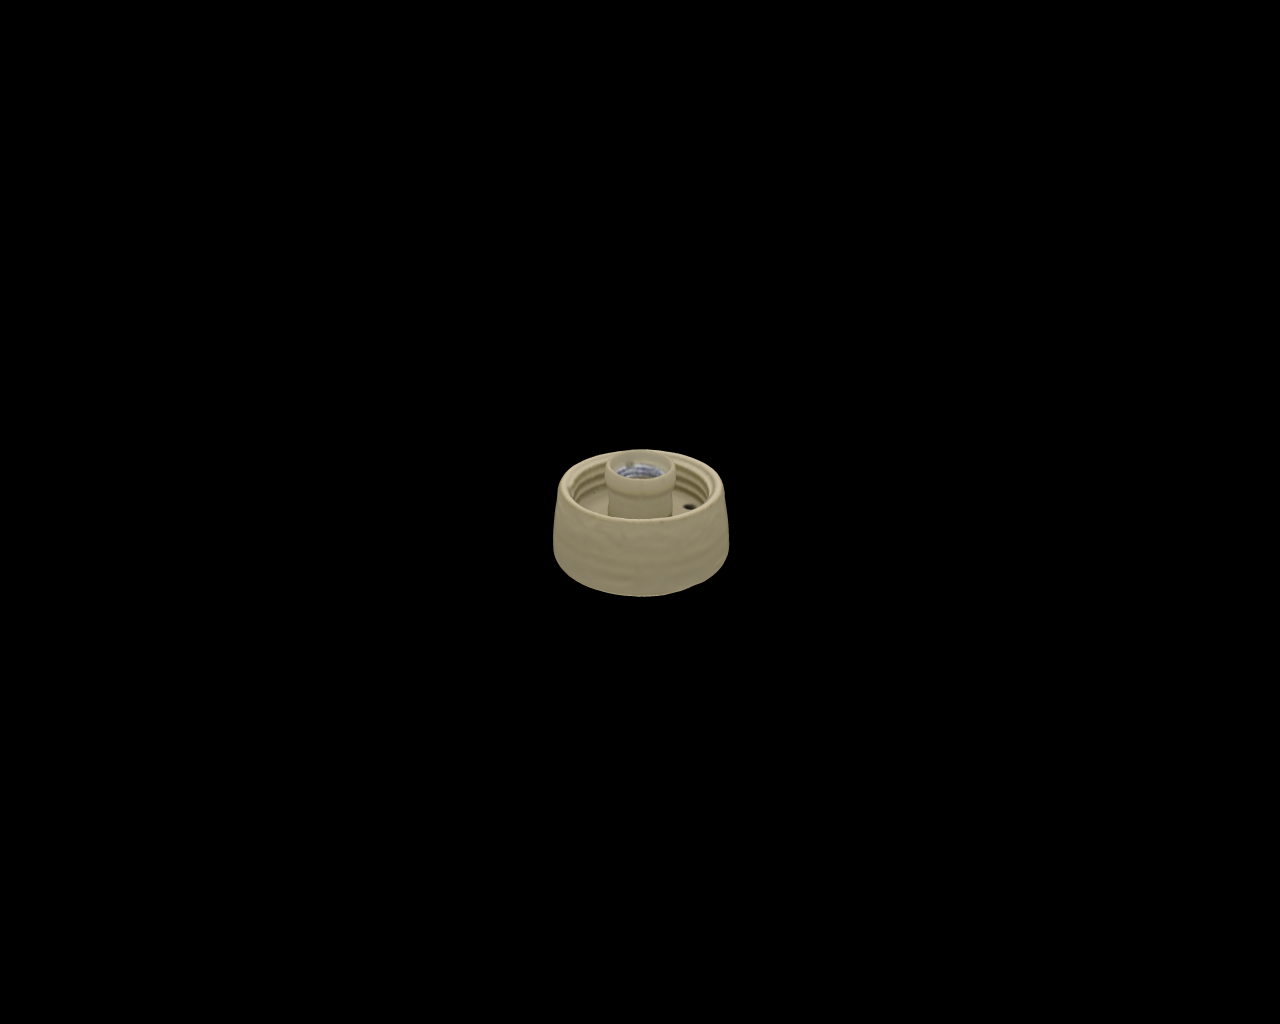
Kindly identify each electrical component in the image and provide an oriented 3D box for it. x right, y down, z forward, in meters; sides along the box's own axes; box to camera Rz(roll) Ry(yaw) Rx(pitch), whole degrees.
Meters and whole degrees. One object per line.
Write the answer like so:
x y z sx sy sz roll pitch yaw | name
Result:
0.001 -0.003 0.650 0.108 0.060 0.108 0 29 0 | electrical component
